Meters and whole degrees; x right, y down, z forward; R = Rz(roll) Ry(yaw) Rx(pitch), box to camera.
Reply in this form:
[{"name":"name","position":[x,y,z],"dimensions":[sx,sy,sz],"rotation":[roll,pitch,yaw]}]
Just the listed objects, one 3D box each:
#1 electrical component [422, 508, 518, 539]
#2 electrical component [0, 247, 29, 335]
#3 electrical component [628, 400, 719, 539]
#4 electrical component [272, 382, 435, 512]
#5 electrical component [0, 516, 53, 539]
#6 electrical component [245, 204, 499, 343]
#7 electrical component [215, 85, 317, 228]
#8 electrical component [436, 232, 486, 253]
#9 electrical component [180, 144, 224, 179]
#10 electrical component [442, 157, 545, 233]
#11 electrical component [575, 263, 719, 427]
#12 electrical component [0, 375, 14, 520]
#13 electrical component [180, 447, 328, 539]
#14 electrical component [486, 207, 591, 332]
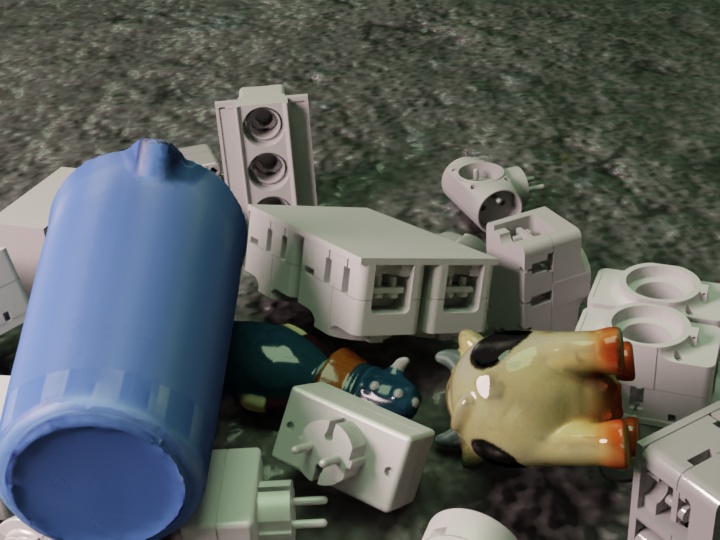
[{"name":"electrical component","position":[0.052,0.159,0.553],"dimensions":[0.055,0.055,0.047],"rotation":[11,37,24]},{"name":"electrical component","position":[-0.318,0.025,0.776],"dimensions":[0.150,0.061,0.089],"rotation":[-3,22,45]},{"name":"electrical component","position":[0.231,0.112,0.561],"dimensions":[0.186,0.105,0.060],"rotation":[-20,34,-25]},{"name":"electrical component","position":[-0.013,0.104,0.626],"dimensions":[0.083,0.047,0.076],"rotation":[21,8,25]},{"name":"electrical component","position":[-0.185,0.163,0.578],"dimensions":[0.066,0.048,0.055],"rotation":[-14,21,29]},{"name":"electrical component","position":[0.000,0.000,0.780],"dimensions":[0.105,0.060,0.186],"rotation":[0,13,-29]},{"name":"electrical component","position":[-0.081,-0.097,0.948],"dimensions":[0.079,0.121,0.063],"rotation":[-5,27,-2]},{"name":"electrical component","position":[0.068,-0.010,0.858],"dimensions":[0.048,0.048,0.062],"rotation":[-24,28,-30]},{"name":"electrical component","position":[-0.162,-0.074,0.978],"dimensions":[0.096,0.061,0.061],"rotation":[-12,31,-14]},{"name":"electrical component","position":[0.124,-0.071,0.955],"dimensions":[0.079,0.044,0.077],"rotation":[-13,31,-15]},{"name":"electrical component","position":[0.240,0.054,0.707],"dimensions":[0.186,0.060,0.105],"rotation":[8,32,20]},{"name":"electrical component","position":[-0.246,0.111,0.678],"dimensions":[0.100,0.048,0.099],"rotation":[1,30,9]},{"name":"electrical component","position":[-0.057,0.138,0.608],"dimensions":[0.077,0.047,0.065],"rotation":[-3,30,1]},{"name":"electrical component","position":[0.128,0.006,0.774],"dimensions":[0.056,0.089,0.050],"rotation":[-16,32,-21]}]
